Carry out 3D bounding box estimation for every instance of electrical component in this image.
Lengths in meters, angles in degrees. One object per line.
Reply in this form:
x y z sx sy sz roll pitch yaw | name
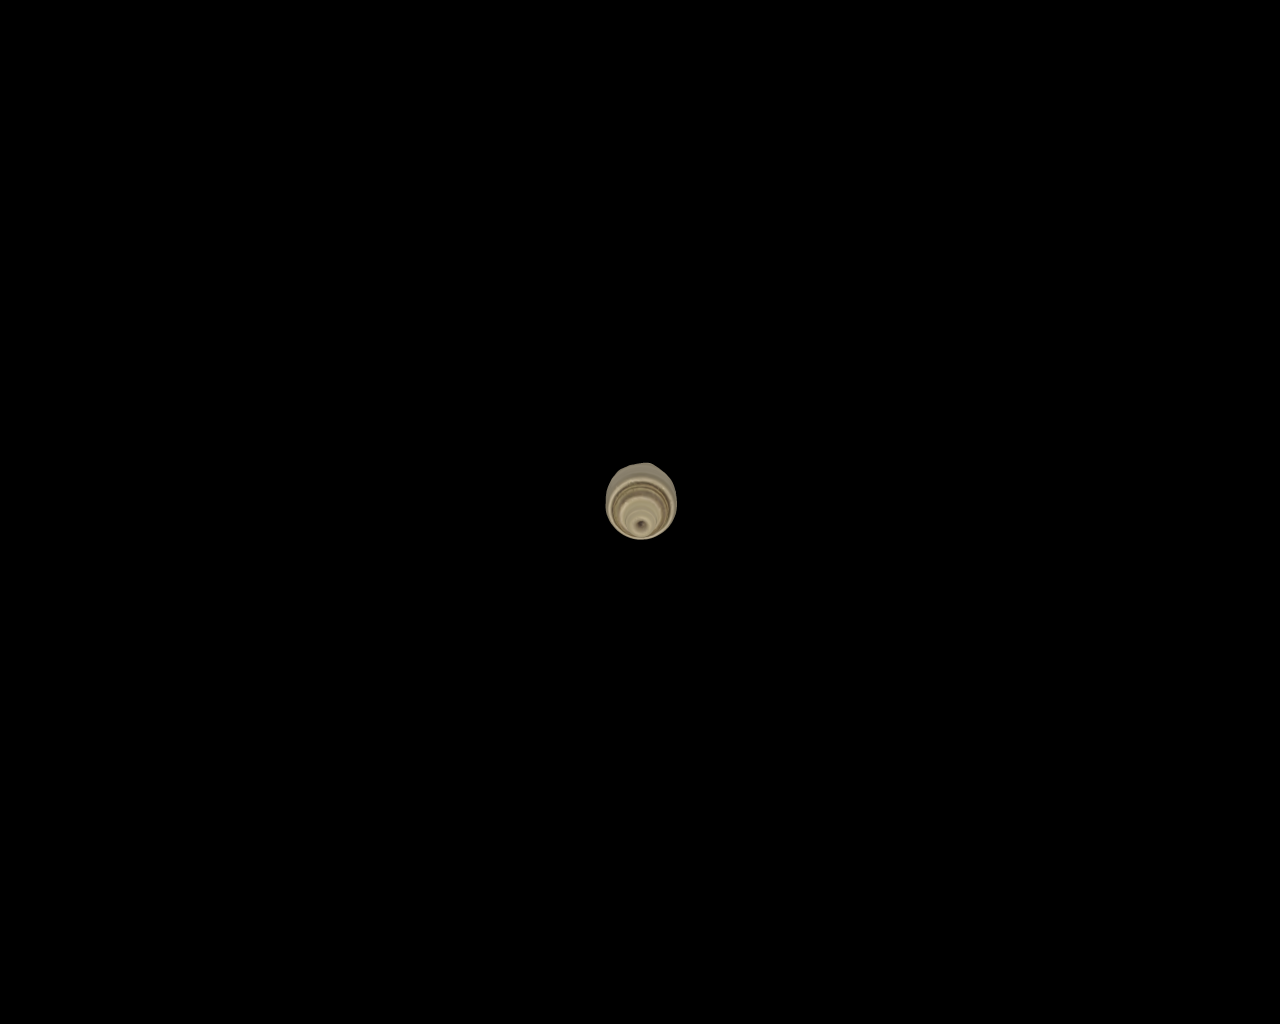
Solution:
0.001 -0.003 0.650 0.043 0.043 0.062 0 21 0 | electrical component
